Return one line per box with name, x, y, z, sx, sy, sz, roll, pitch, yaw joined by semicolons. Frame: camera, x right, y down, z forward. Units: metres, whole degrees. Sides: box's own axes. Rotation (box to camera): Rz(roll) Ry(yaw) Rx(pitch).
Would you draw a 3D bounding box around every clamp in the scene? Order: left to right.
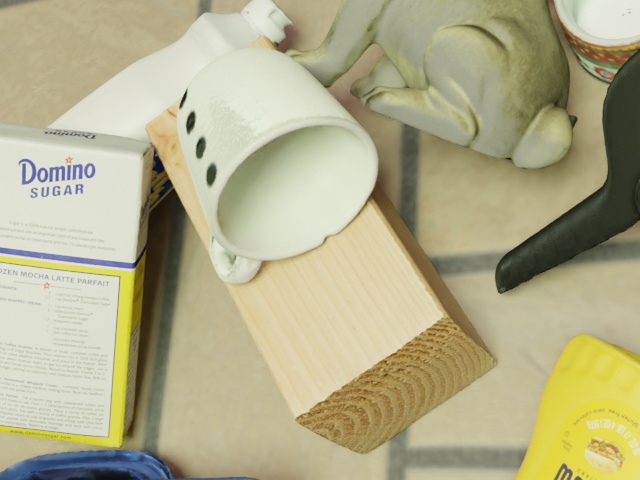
clamp;0.154;-0.020;0.478;0.165;0.210;0.036;26;40;37

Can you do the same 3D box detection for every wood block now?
wood block;-0.004;0.001;0.585;0.091;0.090;0.206;-37;57;9

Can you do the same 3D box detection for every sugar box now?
sugar box;-0.148;0.026;0.606;0.093;0.048;0.176;8;105;-1

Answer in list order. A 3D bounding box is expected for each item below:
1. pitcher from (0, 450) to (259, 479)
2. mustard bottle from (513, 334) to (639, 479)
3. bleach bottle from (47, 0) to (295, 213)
pitcher;-0.125;0.177;0.547;0.243;0.144;0.149;-12;73;26
mustard bottle;0.112;0.145;0.475;0.096;0.058;0.192;31;97;41
bleach bottle;-0.120;-0.060;0.660;0.251;0.102;0.068;-42;66;8
